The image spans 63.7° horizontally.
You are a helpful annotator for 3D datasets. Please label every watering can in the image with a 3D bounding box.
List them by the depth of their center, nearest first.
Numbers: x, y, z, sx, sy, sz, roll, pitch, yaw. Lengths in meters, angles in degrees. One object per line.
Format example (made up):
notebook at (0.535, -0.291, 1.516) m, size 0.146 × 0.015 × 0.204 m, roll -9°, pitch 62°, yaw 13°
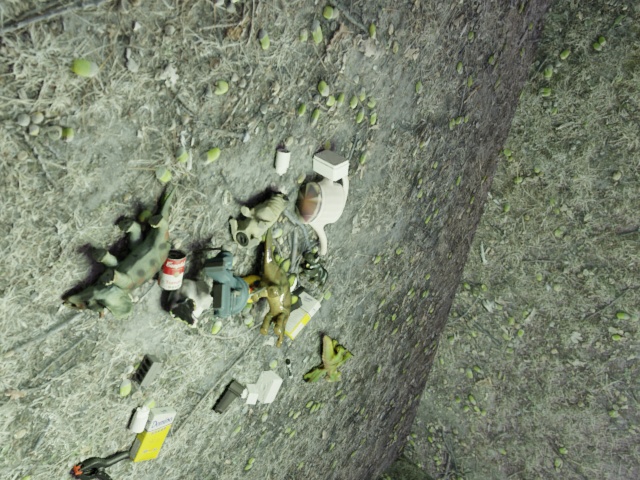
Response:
watering can at (0.006, -0.094, 1.871) m, size 0.105 × 0.343 × 0.225 m, roll 28°, pitch 20°, yaw 36°

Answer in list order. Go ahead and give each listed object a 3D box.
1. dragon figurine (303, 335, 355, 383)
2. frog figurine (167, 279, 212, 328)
dragon figurine at (0.024, 0.568, 2.362) m, size 0.124 × 0.243 × 0.403 m, roll 38°, pitch -5°, yaw 37°
frog figurine at (-0.393, 0.175, 1.580) m, size 0.122 × 0.135 × 0.163 m, roll -9°, pitch 28°, yaw 13°
